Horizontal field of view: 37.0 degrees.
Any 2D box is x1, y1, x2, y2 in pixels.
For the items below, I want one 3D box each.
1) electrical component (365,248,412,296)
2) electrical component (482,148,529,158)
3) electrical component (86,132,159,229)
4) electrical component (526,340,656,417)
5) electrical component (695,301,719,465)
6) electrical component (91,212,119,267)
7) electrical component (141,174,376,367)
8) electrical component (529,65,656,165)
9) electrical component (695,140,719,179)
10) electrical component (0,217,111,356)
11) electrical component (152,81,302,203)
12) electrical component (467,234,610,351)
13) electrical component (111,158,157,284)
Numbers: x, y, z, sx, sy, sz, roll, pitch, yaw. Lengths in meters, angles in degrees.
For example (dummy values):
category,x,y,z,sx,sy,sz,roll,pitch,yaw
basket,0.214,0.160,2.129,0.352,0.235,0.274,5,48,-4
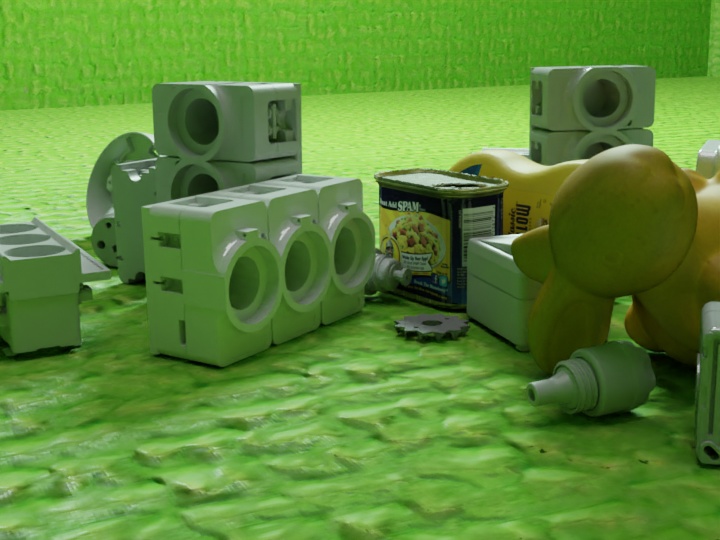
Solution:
category,x,y,z,sx,sy,sz,roll,pitch,yaw
electrical component,0.000,0.000,0.750,0.078,0.040,0.040,8,16,34
electrical component,0.173,-0.084,1.047,0.121,0.063,0.079,4,14,20
electrical component,-0.199,-0.075,0.971,0.099,0.099,0.064,9,10,37
electrical component,0.110,0.055,0.522,0.061,0.035,0.035,-9,15,-20
electrical component,0.198,0.050,0.474,0.096,0.061,0.061,3,14,16
electrical component,-0.188,-0.029,0.878,0.045,0.045,0.055,3,14,16
electrical component,-0.057,-0.005,0.666,0.062,0.089,0.150,8,16,33
electrical component,0.191,-0.093,0.892,0.089,0.150,0.061,-3,12,-8
electrical component,0.242,-0.025,0.683,0.057,0.113,0.078,8,15,21
electrical component,-0.211,0.009,0.678,0.079,0.063,0.121,-8,15,-27
electrical component,-0.093,-0.054,0.745,0.089,0.150,0.062,8,14,33
electrical component,0.107,0.006,0.672,0.062,0.061,0.096,-5,14,-17
electrical component,-0.147,-0.037,0.811,0.050,0.089,0.056,8,16,34
